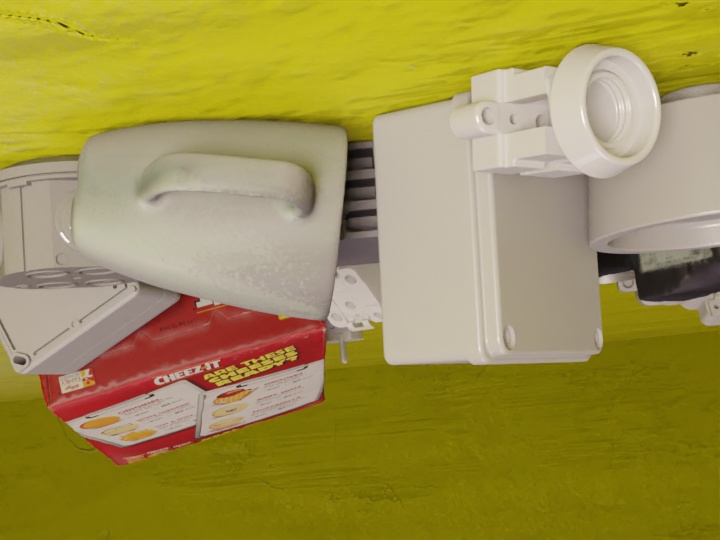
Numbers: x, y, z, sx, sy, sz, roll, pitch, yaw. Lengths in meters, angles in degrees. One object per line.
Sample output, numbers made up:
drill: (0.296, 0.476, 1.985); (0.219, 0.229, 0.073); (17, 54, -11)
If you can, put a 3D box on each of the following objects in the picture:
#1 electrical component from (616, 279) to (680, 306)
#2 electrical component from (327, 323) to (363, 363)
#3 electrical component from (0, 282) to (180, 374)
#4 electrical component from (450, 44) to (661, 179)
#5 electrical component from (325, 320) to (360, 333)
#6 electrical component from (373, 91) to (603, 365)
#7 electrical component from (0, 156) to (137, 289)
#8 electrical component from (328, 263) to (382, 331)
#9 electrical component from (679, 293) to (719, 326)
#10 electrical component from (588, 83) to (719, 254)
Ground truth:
electrical component: (0.256, 0.001, 0.897); (0.078, 0.058, 0.057); (-6, 175, 9)
electrical component: (-0.018, 0.045, 0.959); (0.047, 0.076, 0.065); (-6, 172, 3)
electrical component: (-0.143, 0.006, 0.571); (0.096, 0.061, 0.061); (-34, 166, 11)
electrical component: (0.077, -0.056, 0.399); (0.066, 0.048, 0.055); (1, 178, -35)
electrical component: (0.000, 0.000, 0.740); (0.079, 0.043, 0.077); (-29, 158, -14)
electrical component: (0.058, -0.013, 0.473); (0.056, 0.108, 0.109); (-7, 173, 34)
electrical component: (-0.132, -0.021, 0.497); (0.080, 0.051, 0.080); (-5, 173, -1)
electrical component: (0.000, -0.004, 0.614); (0.042, 0.063, 0.081); (-12, 128, 34)
electrical component: (0.274, -0.005, 0.824); (0.058, 0.078, 0.057); (-5, 153, -4)
electrical component: (0.150, -0.046, 0.464); (0.108, 0.060, 0.108); (-5, 172, -1)
